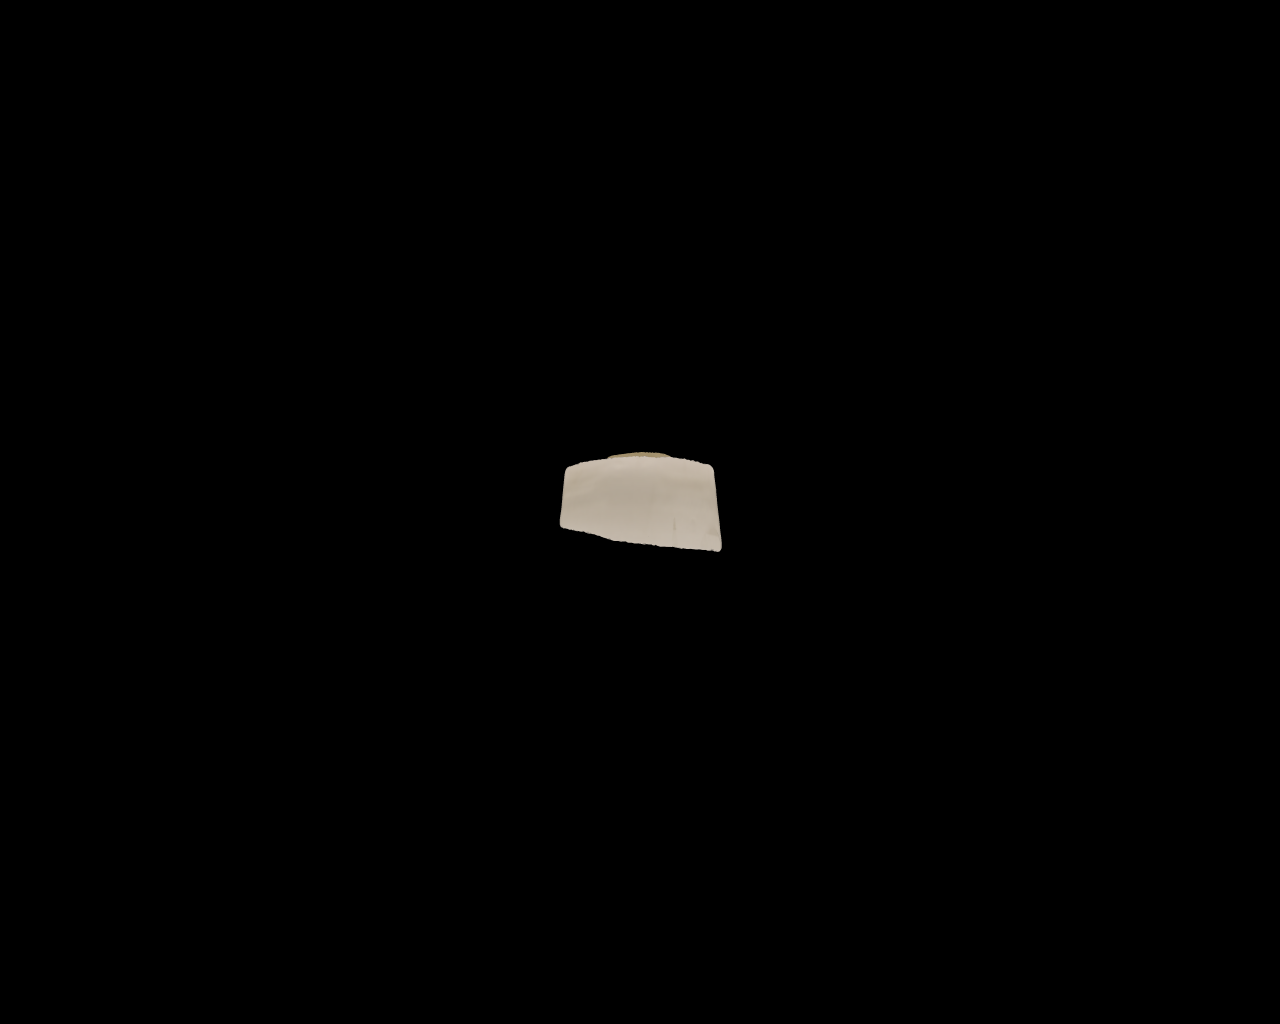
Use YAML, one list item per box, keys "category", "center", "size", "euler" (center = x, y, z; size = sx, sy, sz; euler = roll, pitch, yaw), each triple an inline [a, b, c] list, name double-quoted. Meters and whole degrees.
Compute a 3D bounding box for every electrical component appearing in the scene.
- category: "electrical component"
  center: [0.001, -0.003, 0.650]
  size: [0.099, 0.064, 0.099]
  euler: [0, -7, 0]
